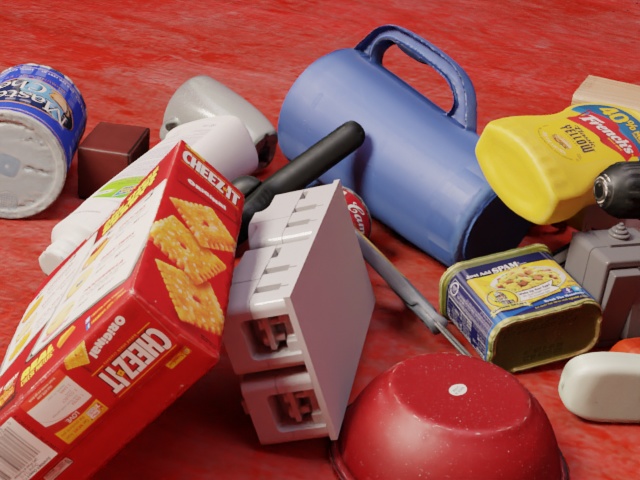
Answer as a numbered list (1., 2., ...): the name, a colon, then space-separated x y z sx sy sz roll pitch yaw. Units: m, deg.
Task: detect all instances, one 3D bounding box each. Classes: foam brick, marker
1. foam brick: -0.199 -0.075 1.031 0.051 0.053 0.078 8 25 3
2. marker: 0.215 0.019 0.967 0.020 0.020 0.120 26 33 35

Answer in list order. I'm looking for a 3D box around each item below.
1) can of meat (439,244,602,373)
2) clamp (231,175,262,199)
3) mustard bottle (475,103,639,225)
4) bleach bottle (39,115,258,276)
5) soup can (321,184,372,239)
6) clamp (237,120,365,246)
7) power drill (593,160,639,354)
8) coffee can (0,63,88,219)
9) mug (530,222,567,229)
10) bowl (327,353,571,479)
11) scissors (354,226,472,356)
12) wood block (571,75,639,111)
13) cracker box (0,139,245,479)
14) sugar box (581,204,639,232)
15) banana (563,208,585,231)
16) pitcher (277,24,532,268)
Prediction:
1. can of meat: 0.157 0.054 0.833 0.102 0.057 0.084 -13 33 -16
2. clamp: -0.114 0.010 0.824 0.171 0.120 0.039 0 -11 -8
3. mustard bottle: 0.229 -0.072 0.894 0.191 0.058 0.096 -14 52 -32
4. bleach bottle: -0.157 -0.033 0.935 0.103 0.068 0.250 -11 20 35
5. soup can: -0.006 0.001 0.901 0.069 0.068 0.102 16 29 19
6. clamp: -0.054 -0.031 0.917 0.165 0.036 0.209 -29 12 36
7. power drill: 0.267 0.025 0.777 0.184 0.188 0.057 0 29 -16
8. coffee can: -0.278 -0.095 0.996 0.102 0.103 0.140 4 26 -5
9. mug: 0.202 -0.054 1.049 0.117 0.093 0.081 41 32 -11
10. bowl: 0.087 0.121 0.696 0.162 0.055 0.162 5 26 -3
11. scissors: 0.089 0.062 0.844 0.202 0.016 0.096 47 3 21
12. wood block: 0.380 -0.108 1.176 0.206 0.091 0.090 17 29 19
13. cracker box: -0.128 0.049 0.677 0.072 0.164 0.213 41 20 -18
14. sugar box: 0.298 -0.019 0.979 0.048 0.093 0.175 27 33 37
15. banana: 0.266 -0.036 1.014 0.197 0.070 0.037 23 16 -46
16. pitcher: 0.085 -0.081 0.986 0.144 0.149 0.243 -34 50 -21
